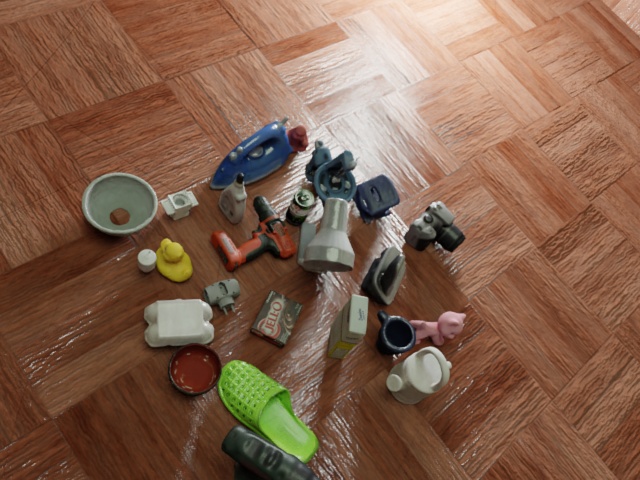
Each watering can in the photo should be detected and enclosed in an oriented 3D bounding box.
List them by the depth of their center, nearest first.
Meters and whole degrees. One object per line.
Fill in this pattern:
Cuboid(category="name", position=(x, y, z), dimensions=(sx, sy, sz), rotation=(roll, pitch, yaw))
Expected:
Cuboid(category="watering can", position=(0.233, 0.313, 1.320), dimensions=(0.173, 0.194, 0.101), rotation=(-36, 78, -31))

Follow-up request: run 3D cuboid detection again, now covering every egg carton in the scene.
Cuboid(category="egg carton", position=(-0.313, 0.186, 1.273), dimensions=(0.150, 0.069, 0.107), rotation=(-1, 63, -20))

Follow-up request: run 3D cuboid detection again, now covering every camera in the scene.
Cuboid(category="camera", position=(0.333, -0.026, 1.598), dimensions=(0.136, 0.100, 0.143), rotation=(44, 58, 7))

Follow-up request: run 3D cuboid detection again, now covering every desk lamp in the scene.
Cuboid(category="desk lamp", position=(0.013, 0.005, 1.401), dimensions=(0.118, 0.213, 0.203), rotation=(11, 59, -13))

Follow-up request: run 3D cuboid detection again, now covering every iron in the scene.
Cuboid(category="iron", position=(-0.179, -0.233, 1.508), dimensions=(0.118, 0.141, 0.259), rotation=(45, 58, 9))

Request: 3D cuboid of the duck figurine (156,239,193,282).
Cuboid(category="duck figurine", position=(-0.338, 0.043, 1.334), dimensions=(0.078, 0.086, 0.104), rotation=(-34, 77, -31))

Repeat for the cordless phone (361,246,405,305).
Cuboid(category="cordless phone", position=(0.188, 0.068, 1.445), dimensions=(0.094, 0.185, 0.148), rotation=(28, 57, -3))

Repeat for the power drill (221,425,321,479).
Cuboid(category="power drill", position=(-0.094, 0.454, 1.120), dimensions=(0.229, 0.208, 0.076), rotation=(34, 57, 1))

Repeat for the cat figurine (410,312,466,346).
Cuboid(category="cat figurine", position=(0.302, 0.217, 1.443), dimensions=(0.128, 0.117, 0.067), rotation=(4, 61, -17))

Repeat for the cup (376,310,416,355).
Cuboid(category="cup", position=(0.167, 0.233, 1.400), dimensions=(0.092, 0.095, 0.117), rotation=(-30, 75, -30))

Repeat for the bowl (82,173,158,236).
Cuboid(category="bowl", position=(-0.472, -0.072, 1.356), dimensions=(0.168, 0.074, 0.167), rotation=(9, 60, -15))

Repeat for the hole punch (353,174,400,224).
Cuboid(category="hole punch", position=(0.155, -0.117, 1.591), dimensions=(0.101, 0.091, 0.108), rotation=(-15, 68, -26))

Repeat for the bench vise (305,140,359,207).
Cuboid(category="bench vise", position=(0.025, -0.186, 1.507), dimensions=(0.122, 0.219, 0.207), rotation=(-28, 74, -29))

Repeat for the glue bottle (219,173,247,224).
Cuboid(category="glue bottle", position=(-0.208, -0.112, 1.412), dimensions=(0.037, 0.173, 0.078), rotation=(-28, 74, -29))

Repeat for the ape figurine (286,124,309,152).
Cuboid(category="ape figurine", position=(-0.063, -0.290, 1.609), dimensions=(0.078, 0.092, 0.076), rotation=(33, 57, 1))
